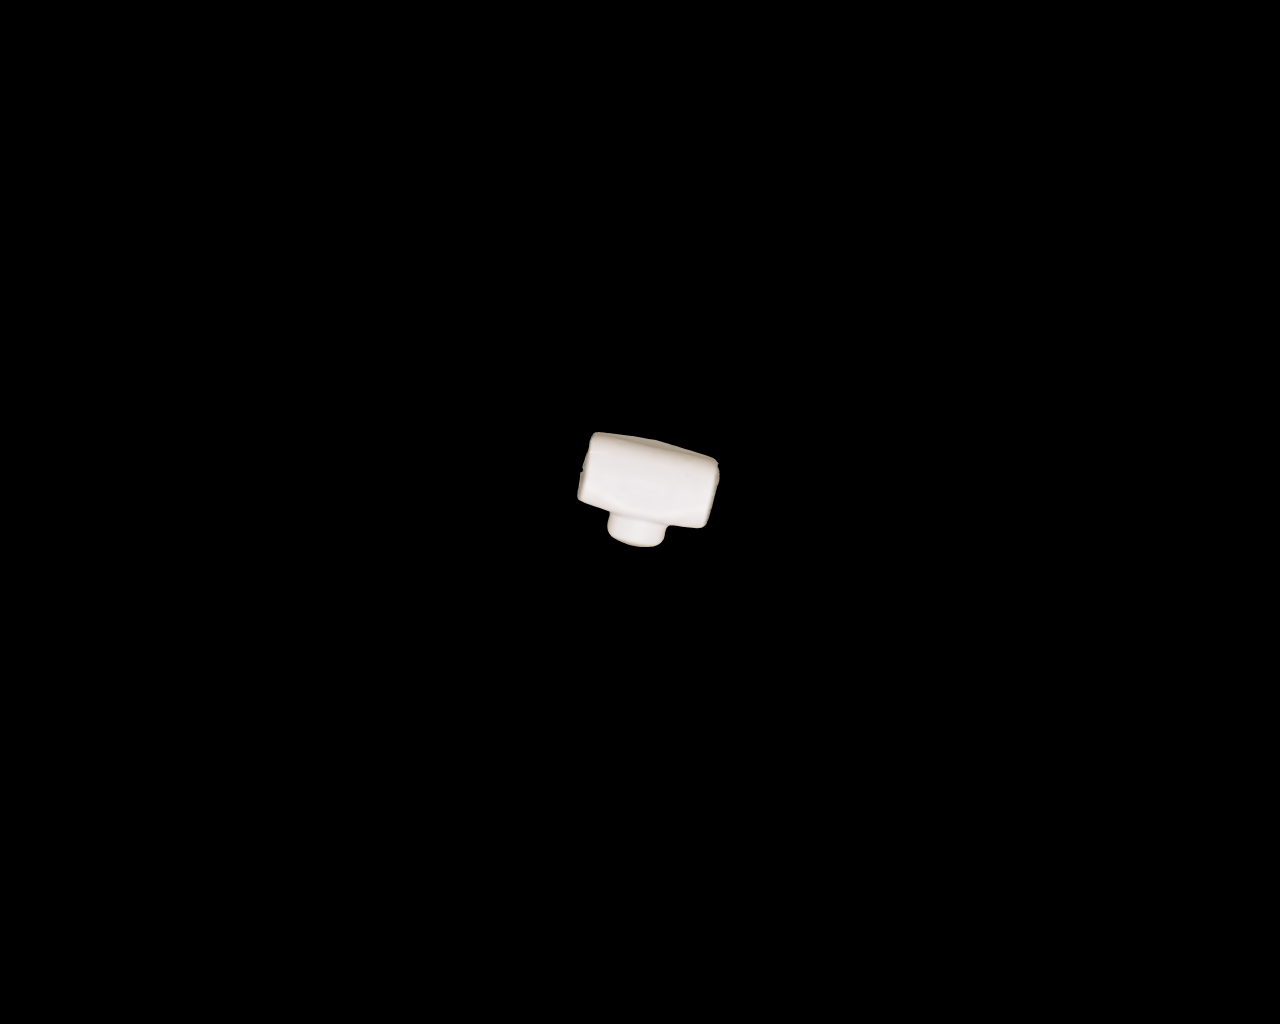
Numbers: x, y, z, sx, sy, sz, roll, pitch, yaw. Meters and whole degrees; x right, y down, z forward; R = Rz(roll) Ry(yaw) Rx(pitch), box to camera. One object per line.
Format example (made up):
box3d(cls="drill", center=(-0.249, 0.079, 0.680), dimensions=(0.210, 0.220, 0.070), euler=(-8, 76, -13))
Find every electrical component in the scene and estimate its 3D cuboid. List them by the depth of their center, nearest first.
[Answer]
box3d(cls="electrical component", center=(0.001, -0.003, 0.650), dimensions=(0.077, 0.079, 0.044), euler=(13, 16, -4))
